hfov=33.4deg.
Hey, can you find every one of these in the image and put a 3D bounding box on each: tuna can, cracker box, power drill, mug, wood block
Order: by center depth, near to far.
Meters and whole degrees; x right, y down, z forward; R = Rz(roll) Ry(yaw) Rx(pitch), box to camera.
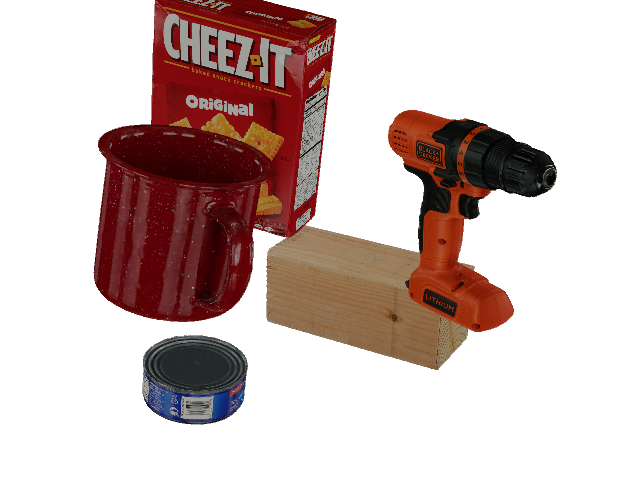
[{"bbox_3d":[-0.070,-0.004,0.565,0.093,0.081,0.117,-6,28,-37],"label":"mug"},{"bbox_3d":[-0.104,0.114,0.878,0.086,0.034,0.086,5,26,-3],"label":"tuna can"},{"bbox_3d":[0.136,-0.016,0.961,0.057,0.188,0.185,-19,29,-31],"label":"power drill"},{"bbox_3d":[-0.081,-0.124,1.041,0.164,0.214,0.072,18,33,18],"label":"cracker box"},{"bbox_3d":[0.051,0.059,1.161,0.206,0.091,0.090,14,27,26],"label":"wood block"}]
